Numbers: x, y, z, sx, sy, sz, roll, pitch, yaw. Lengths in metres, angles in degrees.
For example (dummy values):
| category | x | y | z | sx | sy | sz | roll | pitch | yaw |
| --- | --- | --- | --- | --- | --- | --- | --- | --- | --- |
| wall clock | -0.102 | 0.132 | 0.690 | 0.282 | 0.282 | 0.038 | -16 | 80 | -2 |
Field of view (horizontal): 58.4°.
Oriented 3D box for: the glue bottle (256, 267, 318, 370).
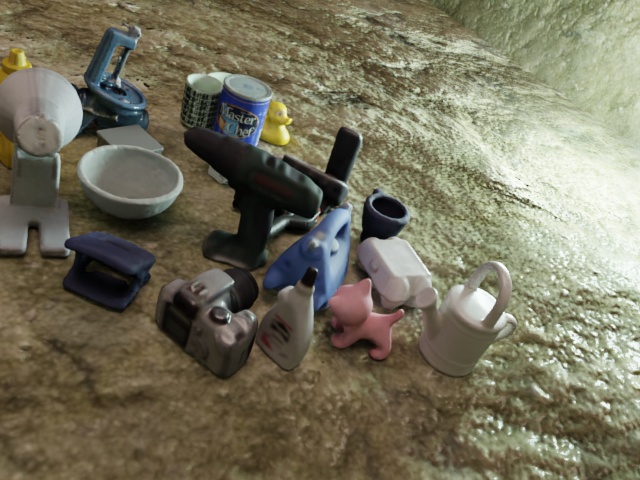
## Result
| category | x | y | z | sx | sy | sz | roll | pitch | yaw |
| --- | --- | --- | --- | --- | --- | --- | --- | --- | --- |
| glue bottle | -0.036 | 0.100 | 0.789 | 0.078 | 0.173 | 0.037 | 37 | 38 | 19 |

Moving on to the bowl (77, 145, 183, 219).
| category | x | y | z | sx | sy | sz | roll | pitch | yaw |
| --- | --- | --- | --- | --- | --- | --- | --- | --- | --- |
| bowl | -0.318 | -0.085 | 0.959 | 0.168 | 0.074 | 0.167 | 15 | 36 | -11 |

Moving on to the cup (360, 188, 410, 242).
| category | x | y | z | sx | sy | sz | roll | pitch | yaw |
| --- | --- | --- | --- | --- | --- | --- | --- | --- | --- |
| cup | 0.112 | -0.037 | 1.114 | 0.092 | 0.095 | 0.117 | 6 | 39 | -21 |

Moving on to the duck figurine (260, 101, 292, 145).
| category | x | y | z | sx | sy | sz | roll | pitch | yaw |
| --- | --- | --- | --- | --- | --- | --- | --- | --- | --- |
| duck figurine | -0.109 | -0.278 | 1.311 | 0.104 | 0.086 | 0.078 | 33 | 37 | 14 |

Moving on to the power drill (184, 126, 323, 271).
| category | x | y | z | sx | sy | sz | roll | pitch | yaw |
| --- | --- | --- | --- | --- | --- | --- | --- | --- | --- |
| power drill | -0.121 | -0.058 | 0.916 | 0.230 | 0.208 | 0.075 | 16 | 36 | -9 |

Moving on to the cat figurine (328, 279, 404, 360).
| category | x | y | z | sx | sy | sz | roll | pitch | yaw |
| --- | --- | --- | --- | --- | --- | --- | --- | --- | --- |
| cat figurine | 0.065 | 0.113 | 0.876 | 0.128 | 0.117 | 0.067 | 15 | 36 | -10 |

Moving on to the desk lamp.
| category | x | y | z | sx | sy | sz | roll | pitch | yaw |
| --- | --- | --- | --- | --- | --- | --- | --- | --- | --- |
| desk lamp | -0.408 | -0.118 | 0.833 | 0.118 | 0.213 | 0.202 | 1 | 41 | -28 |

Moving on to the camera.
| category | x | y | z | sx | sy | sz | roll | pitch | yaw |
| --- | --- | --- | --- | --- | --- | --- | --- | --- | --- |
| camera | -0.135 | 0.093 | 0.806 | 0.143 | 0.101 | 0.137 | 36 | 37 | 17 |

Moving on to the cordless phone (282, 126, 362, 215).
| category | x | y | z | sx | sy | sz | roll | pitch | yaw |
| --- | --- | --- | --- | --- | --- | --- | --- | --- | --- |
| cordless phone | 0.003 | -0.159 | 1.134 | 0.147 | 0.185 | 0.094 | 26 | 36 | 5 |

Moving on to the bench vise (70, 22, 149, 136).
| category | x | y | z | sx | sy | sz | roll | pitch | yaw |
| --- | --- | --- | --- | --- | --- | --- | --- | --- | --- |
| bench vise | -0.405 | -0.288 | 1.048 | 0.208 | 0.219 | 0.121 | -20 | 53 | -43 |

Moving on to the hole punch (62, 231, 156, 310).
| category | x | y | z | sx | sy | sz | roll | pitch | yaw |
| --- | --- | --- | --- | --- | --- | --- | --- | --- | --- |
| hole punch | -0.297 | 0.027 | 0.812 | 0.108 | 0.091 | 0.101 | 23 | 36 | 1 |

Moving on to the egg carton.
| category | x | y | z | sx | sy | sz | roll | pitch | yaw |
| --- | --- | --- | --- | --- | --- | --- | --- | --- | --- |
| egg carton | 0.130 | 0.056 | 1.027 | 0.107 | 0.069 | 0.150 | -2 | 42 | -30 |

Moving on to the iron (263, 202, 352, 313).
| category | x | y | z | sx | sy | sz | roll | pitch | yaw |
| --- | --- | --- | --- | --- | --- | --- | --- | --- | --- |
| iron | 0.009 | 0.003 | 0.966 | 0.118 | 0.141 | 0.259 | 28 | 36 | 7 |

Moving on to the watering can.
| category | x | y | z | sx | sy | sz | roll | pitch | yaw |
| --- | --- | --- | --- | --- | --- | --- | --- | --- | --- |
| watering can | 0.233 | 0.117 | 0.896 | 0.173 | 0.194 | 0.100 | -4 | 43 | -32 |
